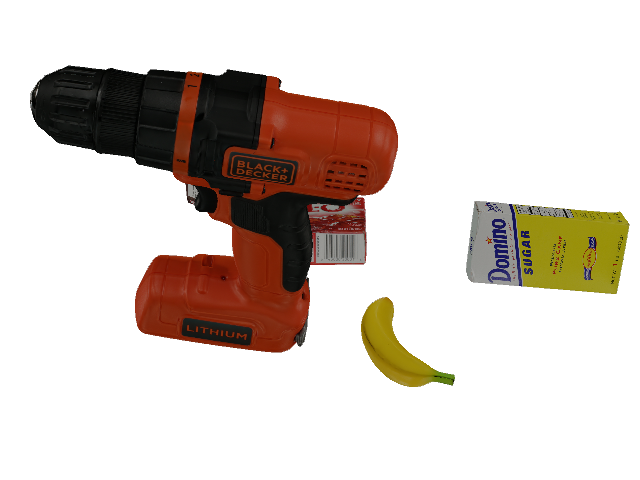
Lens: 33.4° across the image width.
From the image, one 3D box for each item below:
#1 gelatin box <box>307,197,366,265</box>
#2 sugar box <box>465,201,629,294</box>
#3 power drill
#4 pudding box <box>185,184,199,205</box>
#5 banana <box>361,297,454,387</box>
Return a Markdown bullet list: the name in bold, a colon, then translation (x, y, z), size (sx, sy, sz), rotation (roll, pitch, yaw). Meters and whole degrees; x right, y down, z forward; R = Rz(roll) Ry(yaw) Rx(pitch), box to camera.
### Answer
- **gelatin box**: translation (-0.009, -0.009, 0.819), size (0.089, 0.030, 0.073), rotation (0, 22, 2)
- **sugar box**: translation (0.265, 0.009, 1.257), size (0.176, 0.093, 0.048), rotation (3, 21, 0)
- **power drill**: translation (-0.063, -0.014, 0.589), size (0.184, 0.057, 0.188), rotation (10, -38, -4)
- **pudding box**: translation (-0.095, -0.069, 1.296), size (0.090, 0.039, 0.113), rotation (21, 39, 28)
- **banana**: translation (0.082, 0.119, 1.226), size (0.069, 0.037, 0.198), rotation (7, 23, -23)
